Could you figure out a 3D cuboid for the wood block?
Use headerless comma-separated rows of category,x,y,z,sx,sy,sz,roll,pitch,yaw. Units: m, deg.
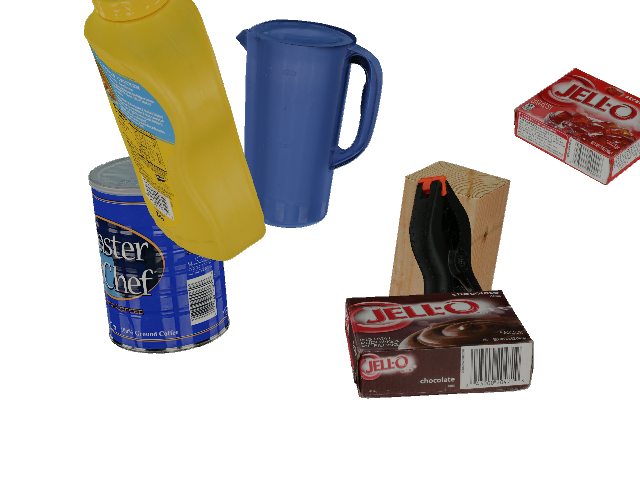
wood block,0.139,0.028,1.192,0.090,0.206,0.090,19,25,28

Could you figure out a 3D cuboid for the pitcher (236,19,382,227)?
pitcher,-0.024,-0.141,1.311,0.144,0.243,0.149,-6,26,-25

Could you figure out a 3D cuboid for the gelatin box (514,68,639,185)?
gelatin box,0.201,-0.087,0.794,0.073,0.030,0.089,-34,51,-27

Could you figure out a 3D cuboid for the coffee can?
coffee can,-0.131,0.008,0.878,0.103,0.140,0.103,-3,20,1

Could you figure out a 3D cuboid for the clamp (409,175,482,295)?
clamp,0.112,0.029,0.985,0.039,0.171,0.120,-11,13,35

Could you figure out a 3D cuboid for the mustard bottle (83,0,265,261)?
mustard bottle,-0.086,-0.080,0.592,0.058,0.191,0.096,-33,48,-19

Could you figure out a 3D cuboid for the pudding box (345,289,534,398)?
pudding box,0.075,0.066,0.705,0.113,0.039,0.090,-1,20,-3
